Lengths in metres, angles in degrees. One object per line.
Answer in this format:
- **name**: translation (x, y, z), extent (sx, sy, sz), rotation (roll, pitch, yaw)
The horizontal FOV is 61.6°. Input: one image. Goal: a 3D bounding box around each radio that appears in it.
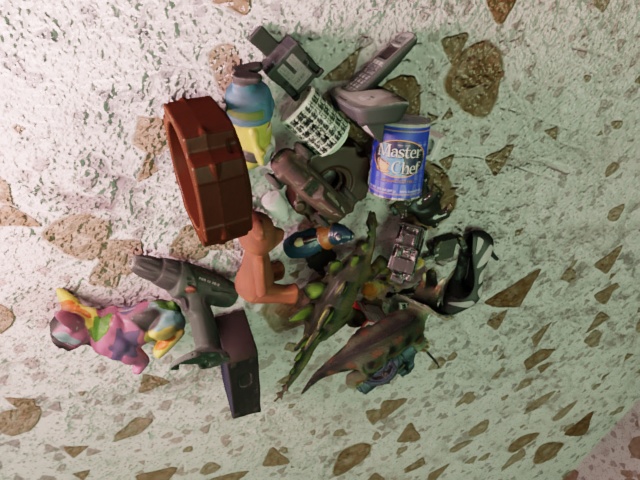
- **radio**: translation (-0.181, 0.281, 1.196), extent (0.073, 0.131, 0.229), rotation (-12, 129, -16)

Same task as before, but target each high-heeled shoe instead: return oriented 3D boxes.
- **high-heeled shoe**: translation (0.352, 0.089, 1.351), extent (0.145, 0.086, 0.248), rotation (31, 103, -37)

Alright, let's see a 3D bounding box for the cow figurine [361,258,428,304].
- **cow figurine**: translation (0.179, 0.097, 1.281), extent (0.167, 0.068, 0.098), rotation (-33, 139, 1)

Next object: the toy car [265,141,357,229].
- **toy car**: translation (-0.010, -0.092, 0.971), extent (0.089, 0.053, 0.202), rotation (-46, 127, 5)

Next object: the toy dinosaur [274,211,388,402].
- **toy dinosaur**: translation (0.020, 0.150, 1.163), extent (0.198, 0.105, 0.470), rotation (-10, 126, -56)

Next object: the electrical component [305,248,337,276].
- **electrical component**: translation (0.000, 0.040, 1.173), extent (0.063, 0.021, 0.093), rotation (-37, 133, 4)

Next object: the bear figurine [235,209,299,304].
- **bear figurine**: translation (-0.105, 0.025, 1.050), extent (0.132, 0.120, 0.195), rotation (-4, 121, -28)

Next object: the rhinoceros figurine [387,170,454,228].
- **rhinoceros figurine**: translation (0.202, -0.090, 1.146), extent (0.112, 0.073, 0.190), rotation (-41, 135, 22)

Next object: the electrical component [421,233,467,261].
- **electrical component**: translation (0.300, 0.018, 1.290), extent (0.102, 0.045, 0.078), rotation (-8, 127, -20)

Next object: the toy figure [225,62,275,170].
- **toy figure**: translation (-0.119, -0.199, 0.886), extent (0.180, 0.089, 0.082), rotation (88, 25, -44)

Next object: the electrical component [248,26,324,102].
- **electrical component**: translation (-0.059, -0.292, 0.870), extent (0.075, 0.048, 0.119), rotation (-43, 134, 8)

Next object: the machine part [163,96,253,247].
- **machine part**: translation (-0.176, -0.109, 0.847), extent (0.087, 0.202, 0.200), rotation (-15, 130, -18)

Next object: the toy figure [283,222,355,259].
- **toy figure**: translation (-0.003, -0.002, 1.077), extent (0.155, 0.064, 0.057), rotation (-18, 106, 28)

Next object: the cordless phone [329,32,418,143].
- **cordless phone**: translation (0.116, -0.269, 0.910), extent (0.184, 0.147, 0.088), rotation (-47, 124, 6)

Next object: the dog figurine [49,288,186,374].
- **dog figurine**: translation (-0.389, 0.152, 1.012), extent (0.191, 0.109, 0.219), rotation (-40, 130, 7)

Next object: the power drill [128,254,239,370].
- **power drill**: translation (-0.250, 0.136, 1.009), extent (0.086, 0.207, 0.232), rotation (-37, 146, 30)

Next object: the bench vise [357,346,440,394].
- **bench vise**: translation (0.176, 0.299, 1.398), extent (0.224, 0.129, 0.240), rotation (-27, 139, -4)

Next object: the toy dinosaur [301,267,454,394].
- **toy dinosaur**: translation (0.135, 0.216, 1.173), extent (0.405, 0.131, 0.192), rotation (-32, 151, -16)

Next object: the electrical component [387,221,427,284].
- **electrical component**: translation (0.189, 0.028, 1.173), extent (0.115, 0.058, 0.134), rotation (5, 101, -75)

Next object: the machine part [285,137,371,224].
- **machine part**: translation (0.016, -0.116, 1.038), extent (0.179, 0.056, 0.179), rotation (-14, 129, -18)
